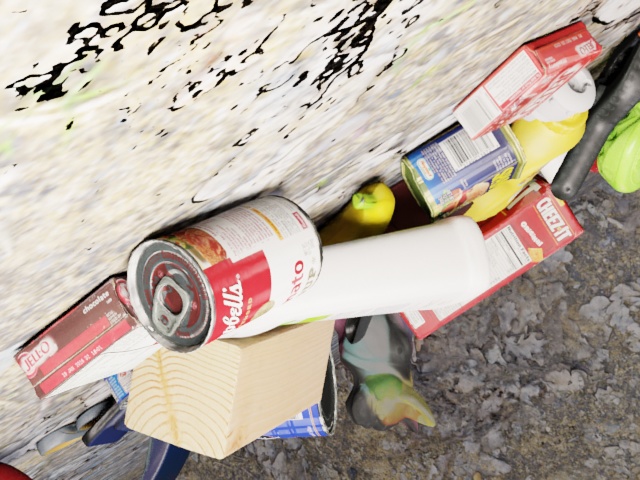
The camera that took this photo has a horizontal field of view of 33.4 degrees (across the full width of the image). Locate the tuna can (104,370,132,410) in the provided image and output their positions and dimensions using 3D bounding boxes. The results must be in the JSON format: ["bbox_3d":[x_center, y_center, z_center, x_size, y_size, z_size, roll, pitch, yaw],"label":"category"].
[{"bbox_3d":[-0.149,0.114,0.950,0.086,0.034,0.086,-32,172,-6],"label":"tuna can"}]

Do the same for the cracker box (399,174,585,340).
[{"bbox_3d":[0.167,0.004,1.202,0.214,0.072,0.164,-34,-164,4],"label":"cracker box"}]

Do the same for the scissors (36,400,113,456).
[{"bbox_3d":[-0.226,0.188,1.156,0.096,0.016,0.201,-37,171,25],"label":"scissors"}]

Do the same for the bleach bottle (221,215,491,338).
[{"bbox_3d":[0.001,0.034,0.808,0.250,0.068,0.103,-8,170,-31],"label":"bleach bottle"}]

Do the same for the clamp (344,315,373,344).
[{"bbox_3d":[0.040,0.022,1.035,0.164,0.036,0.210,13,128,-44],"label":"clamp"}]

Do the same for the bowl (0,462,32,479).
[{"bbox_3d":[-0.327,0.243,0.955,0.162,0.055,0.162,-32,172,-5],"label":"bowl"}]

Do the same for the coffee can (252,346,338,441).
[{"bbox_3d":[-0.060,0.149,1.067,0.140,0.103,0.102,-6,176,10],"label":"coffee can"}]

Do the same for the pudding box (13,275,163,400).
[{"bbox_3d":[-0.127,0.056,0.688,0.090,0.039,0.113,-35,170,20],"label":"pudding box"}]

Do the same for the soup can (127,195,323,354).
[{"bbox_3d":[-0.054,0.018,0.633,0.102,0.068,0.069,-25,169,-47],"label":"soup can"}]

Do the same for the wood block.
[{"bbox_3d":[-0.068,0.106,0.903,0.205,0.090,0.091,-12,114,-68],"label":"wood block"}]

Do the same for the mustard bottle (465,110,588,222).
[{"bbox_3d":[0.185,-0.086,0.952,0.096,0.058,0.192,-44,177,-24],"label":"mustard bottle"}]

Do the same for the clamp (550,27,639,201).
[{"bbox_3d":[0.256,-0.127,0.964,0.172,0.039,0.120,-58,-164,27],"label":"clamp"}]

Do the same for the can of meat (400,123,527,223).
[{"bbox_3d":[0.113,-0.059,0.860,0.084,0.057,0.102,-30,171,1],"label":"can of meat"}]

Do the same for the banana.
[{"bbox_3d":[0.012,-0.002,0.889,0.069,0.037,0.198,-7,157,-30],"label":"banana"}]

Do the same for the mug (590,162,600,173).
[{"bbox_3d":[0.320,-0.130,1.155,0.081,0.093,0.117,-20,134,-39],"label":"mug"}]

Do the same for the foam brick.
[{"bbox_3d":[0.087,-0.027,0.956,0.078,0.051,0.053,-30,171,-16],"label":"foam brick"}]

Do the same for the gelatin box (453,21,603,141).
[{"bbox_3d":[0.149,-0.113,0.766,0.073,0.030,0.089,-26,169,-40],"label":"gelatin box"}]
